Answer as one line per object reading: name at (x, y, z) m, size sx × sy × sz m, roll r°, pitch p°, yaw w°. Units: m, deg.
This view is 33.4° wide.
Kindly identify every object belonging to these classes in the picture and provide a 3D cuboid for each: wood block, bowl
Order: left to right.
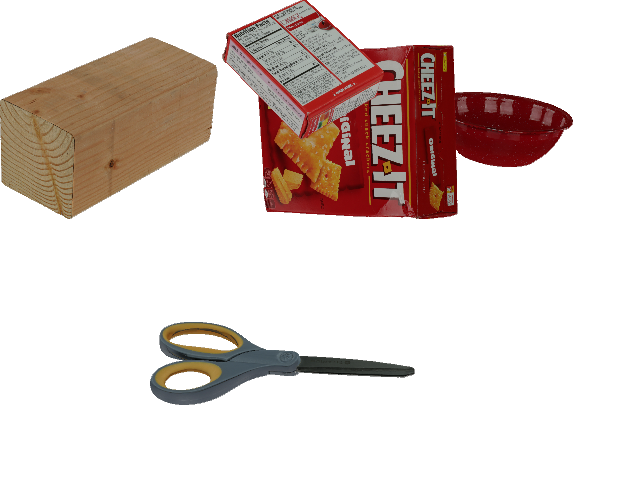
wood block at (-0.198, -0.114, 1.024) m, size 0.090 × 0.091 × 0.205 m, roll 26°, pitch 37°, yaw 21°
bowl at (0.208, -0.126, 1.242) m, size 0.162 × 0.055 × 0.162 m, roll 4°, pitch 23°, yaw -2°

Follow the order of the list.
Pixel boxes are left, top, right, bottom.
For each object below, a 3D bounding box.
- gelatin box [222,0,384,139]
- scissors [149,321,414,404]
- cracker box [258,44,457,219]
gelatin box at (-0.013, -0.121, 0.743) m, size 0.073 × 0.089 × 0.030 m, roll -33°, pitch -23°, yaw -30°
scissors at (-0.040, 0.102, 0.800) m, size 0.202 × 0.016 × 0.096 m, roll 12°, pitch 36°, yaw 22°
cracker box at (0.032, -0.107, 1.073) m, size 0.214 × 0.164 × 0.071 m, roll 4°, pitch 10°, yaw 45°
